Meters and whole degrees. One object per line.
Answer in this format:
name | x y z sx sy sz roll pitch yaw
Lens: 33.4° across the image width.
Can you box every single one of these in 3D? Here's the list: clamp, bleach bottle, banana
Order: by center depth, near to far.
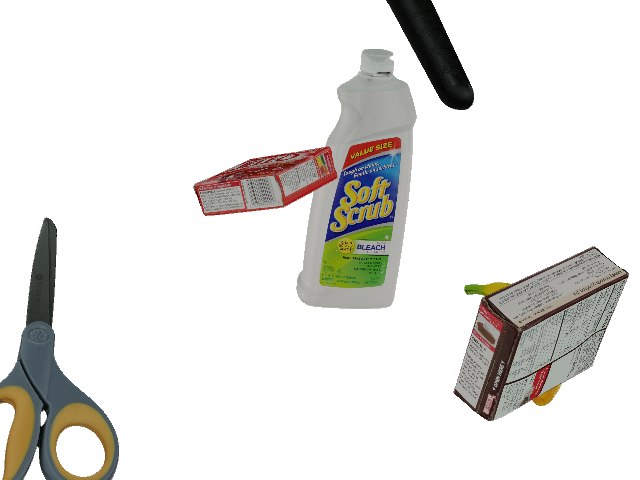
clamp | 0.052 -0.195 0.750 0.210 0.164 0.036 26 -25 -11
bleach bottle | 0.036 -0.059 1.031 0.102 0.251 0.068 2 23 -5
banana | 0.221 0.100 1.134 0.069 0.037 0.198 -27 36 1

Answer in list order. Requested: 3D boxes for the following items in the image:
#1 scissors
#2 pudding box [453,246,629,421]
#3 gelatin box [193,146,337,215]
scissors | -0.148 0.070 0.621 0.096 0.201 0.016 18 -44 -5
pudding box | 0.149 0.063 0.721 0.113 0.090 0.039 -22 47 -34
gelatin box | -0.043 -0.047 0.841 0.089 0.030 0.073 -4 17 39
